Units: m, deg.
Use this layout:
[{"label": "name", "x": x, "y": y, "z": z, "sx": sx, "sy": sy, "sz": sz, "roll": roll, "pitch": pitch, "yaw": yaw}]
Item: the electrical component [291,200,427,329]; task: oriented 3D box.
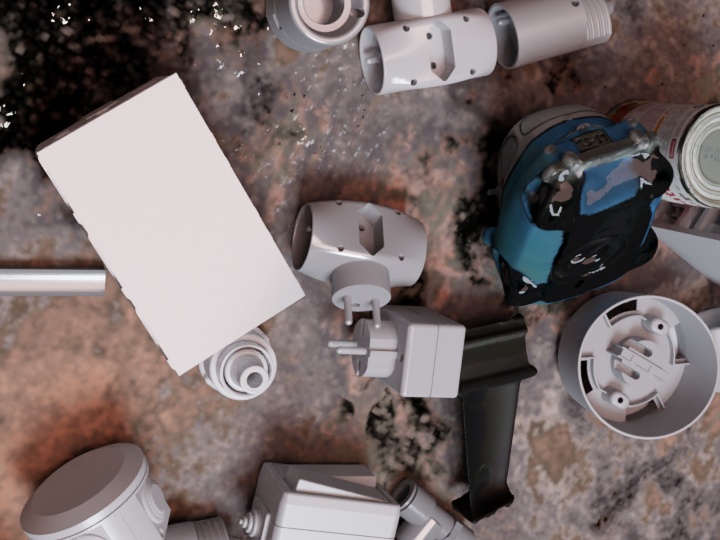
[{"label": "electrical component", "x": 0.000, "y": 0.000, "z": 0.677, "sx": 0.077, "sy": 0.043, "sz": 0.079, "roll": 8, "pitch": 60, "yaw": -20}]

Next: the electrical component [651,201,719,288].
[{"label": "electrical component", "x": 0.306, "y": -0.001, "z": 0.761, "sx": 0.186, "sy": 0.105, "sz": 0.060, "roll": 34, "pitch": 87, "yaw": -21}]

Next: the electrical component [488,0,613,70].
[{"label": "electrical component", "x": 0.129, "y": -0.163, "z": 0.706, "sx": 0.081, "sy": 0.043, "sz": 0.043, "roll": -18, "pitch": 104, "yaw": -15}]

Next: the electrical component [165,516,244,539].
[{"label": "electrical component", "x": -0.113, "y": 0.182, "z": 0.681, "sx": 0.081, "sy": 0.043, "sz": 0.043, "roll": -8, "pitch": 102, "yaw": -18}]

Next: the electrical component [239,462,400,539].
[{"label": "electrical component", "x": -0.030, "y": 0.158, "z": 0.696, "sx": 0.096, "sy": 0.062, "sz": 0.061, "roll": 11, "pitch": 95, "yaw": -20}]

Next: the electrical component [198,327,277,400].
[{"label": "electrical component", "x": -0.072, "y": 0.060, "z": 0.665, "sx": 0.048, "sy": 0.062, "sz": 0.048, "roll": -3, "pitch": 101, "yaw": -18}]

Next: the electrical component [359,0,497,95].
[{"label": "electrical component", "x": 0.040, "y": -0.156, "z": 0.676, "sx": 0.077, "sy": 0.043, "sz": 0.079, "roll": -13, "pitch": 104, "yaw": -17}]

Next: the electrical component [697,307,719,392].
[{"label": "electrical component", "x": 0.266, "y": 0.057, "z": 0.785, "sx": 0.055, "sy": 0.055, "sz": 0.047, "roll": -20, "pitch": 101, "yaw": -15}]

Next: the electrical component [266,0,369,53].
[{"label": "electrical component", "x": -0.025, "y": -0.160, "z": 0.651, "sx": 0.055, "sy": 0.047, "sz": 0.055, "roll": -3, "pitch": 100, "yaw": -18}]

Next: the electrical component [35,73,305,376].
[{"label": "electrical component", "x": -0.113, "y": -0.029, "z": 0.636, "sx": 0.089, "sy": 0.062, "sz": 0.150, "roll": -33, "pitch": 108, "yaw": -11}]

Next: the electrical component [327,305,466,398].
[{"label": "electrical component", "x": 0.018, "y": 0.051, "z": 0.692, "sx": 0.077, "sy": 0.066, "sz": 0.047, "roll": 4, "pitch": 98, "yaw": -19}]

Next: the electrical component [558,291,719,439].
[{"label": "electrical component", "x": 0.192, "y": 0.064, "z": 0.755, "sx": 0.099, "sy": 0.064, "sz": 0.099, "roll": -3, "pitch": 100, "yaw": -18}]

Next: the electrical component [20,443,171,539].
[{"label": "electrical component", "x": -0.156, "y": 0.145, "z": 0.642, "sx": 0.080, "sy": 0.080, "sz": 0.051, "roll": -30, "pitch": 113, "yaw": -12}]
